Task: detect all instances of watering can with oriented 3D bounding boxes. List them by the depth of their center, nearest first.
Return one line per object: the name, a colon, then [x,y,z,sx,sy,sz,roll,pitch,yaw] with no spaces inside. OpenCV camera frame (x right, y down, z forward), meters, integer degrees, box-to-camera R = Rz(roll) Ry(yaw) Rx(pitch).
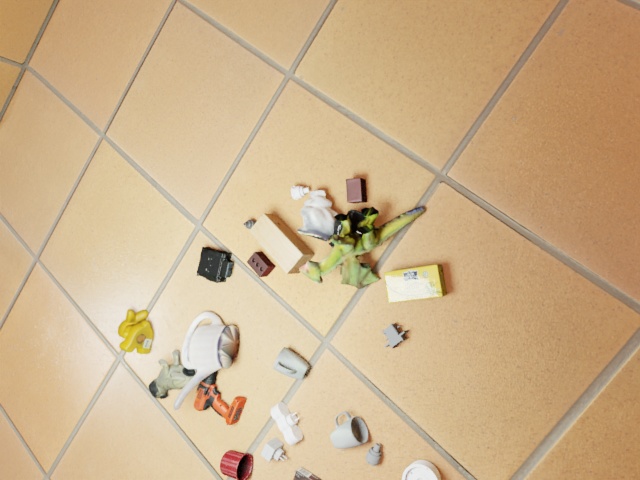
watering can: [-0.400,0.420,1.816,0.223,0.102,0.355,-7,61,25]

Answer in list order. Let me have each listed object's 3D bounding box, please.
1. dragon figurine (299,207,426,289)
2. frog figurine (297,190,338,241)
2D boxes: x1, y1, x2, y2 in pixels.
dragon figurine: [0.137,0.038,1.583,0.411,0.124,0.237,-11,123,-11]
frog figurine: [0.005,-0.085,1.680,0.137,0.122,0.160,15,84,-7]
